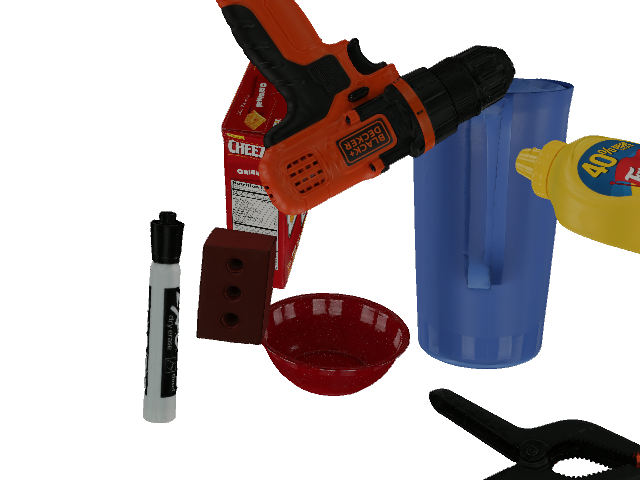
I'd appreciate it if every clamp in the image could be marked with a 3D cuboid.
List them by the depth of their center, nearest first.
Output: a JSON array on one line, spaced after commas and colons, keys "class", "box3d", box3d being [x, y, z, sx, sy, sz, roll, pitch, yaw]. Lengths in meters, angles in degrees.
[{"class": "clamp", "box3d": [0.172, 0.195, 0.892, 0.210, 0.036, 0.164, 3, 39, 23]}]

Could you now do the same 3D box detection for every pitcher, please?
[{"class": "pitcher", "box3d": [0.138, -0.017, 0.900, 0.149, 0.243, 0.145, -10, 17, -35]}]

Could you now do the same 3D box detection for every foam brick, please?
[{"class": "foam brick", "box3d": [-0.065, 0.035, 0.839, 0.053, 0.078, 0.051, 6, 14, 4]}]

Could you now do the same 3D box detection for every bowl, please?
[{"class": "bowl", "box3d": [0.011, 0.115, 1.117, 0.162, 0.055, 0.162, 3, 25, -1]}]

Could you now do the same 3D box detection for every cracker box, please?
[{"class": "cracker box", "box3d": [-0.050, -0.082, 1.109, 0.072, 0.164, 0.214, 10, -43, 7]}]

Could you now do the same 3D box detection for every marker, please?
[{"class": "marker", "box3d": [-0.089, 0.044, 0.607, 0.020, 0.121, 0.020, 4, 10, -1]}]

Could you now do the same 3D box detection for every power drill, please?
[{"class": "power drill", "box3d": [0.014, -0.133, 0.685, 0.184, 0.187, 0.057, -30, 5, -10]}]

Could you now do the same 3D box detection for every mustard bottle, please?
[{"class": "mustard bottle", "box3d": [0.212, -0.027, 0.697, 0.192, 0.058, 0.096, 22, 41, 38]}]
